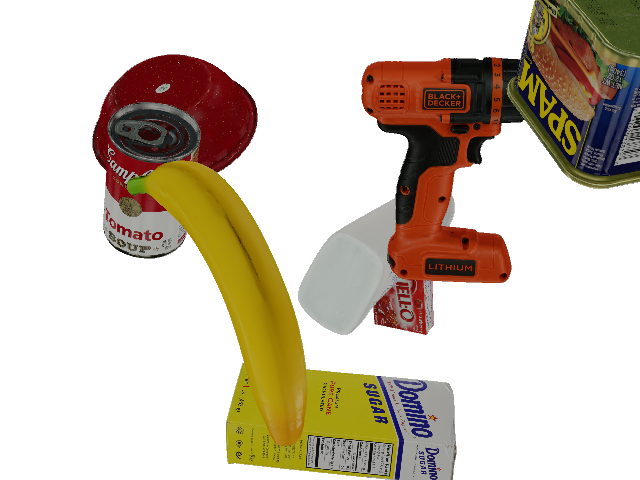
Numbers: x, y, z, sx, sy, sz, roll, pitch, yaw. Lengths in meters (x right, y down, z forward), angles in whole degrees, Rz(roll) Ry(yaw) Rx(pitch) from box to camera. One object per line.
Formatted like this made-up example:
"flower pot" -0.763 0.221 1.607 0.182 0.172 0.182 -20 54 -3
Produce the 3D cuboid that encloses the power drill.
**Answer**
"power drill" 0.125 -0.059 0.879 0.184 0.188 0.057 2 24 7

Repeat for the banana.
"banana" -0.051 0.022 0.626 0.037 0.198 0.070 -18 -23 -33

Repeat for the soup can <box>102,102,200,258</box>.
"soup can" -0.130 -0.045 0.813 0.068 0.102 0.068 8 43 -7

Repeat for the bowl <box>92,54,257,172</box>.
"bowl" -0.143 -0.125 1.004 0.162 0.162 0.055 0 -40 9

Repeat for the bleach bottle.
"bleach bottle" 0.074 0.003 1.072 0.068 0.103 0.250 36 30 13

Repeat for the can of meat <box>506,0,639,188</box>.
"can of meat" 0.149 -0.093 0.575 0.057 0.084 0.102 -11 48 -16

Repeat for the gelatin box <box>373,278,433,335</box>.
"gelatin box" 0.103 0.069 1.339 0.073 0.089 0.030 10 31 27

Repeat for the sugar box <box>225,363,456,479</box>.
"sugar box" 0.018 0.144 0.848 0.176 0.048 0.093 2 25 3
